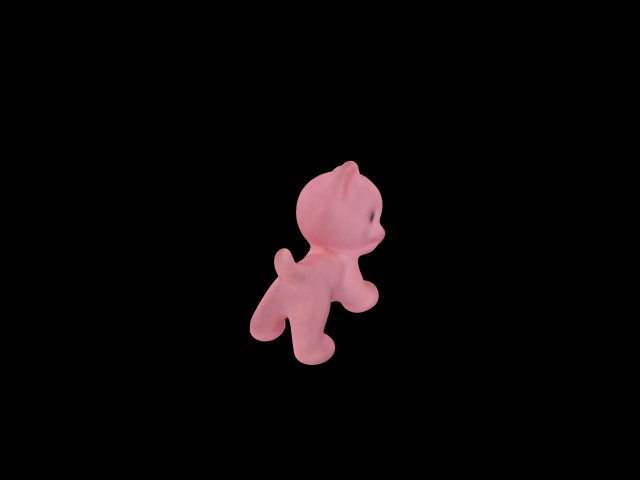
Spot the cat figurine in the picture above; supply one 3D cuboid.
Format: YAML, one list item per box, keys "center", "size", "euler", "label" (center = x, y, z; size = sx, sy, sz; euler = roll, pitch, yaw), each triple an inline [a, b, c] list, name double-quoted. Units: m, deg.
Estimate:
- center: [0.004, 0.001, 0.400]
  size: [0.067, 0.118, 0.128]
  euler: [17, 36, 25]
  label: "cat figurine"
